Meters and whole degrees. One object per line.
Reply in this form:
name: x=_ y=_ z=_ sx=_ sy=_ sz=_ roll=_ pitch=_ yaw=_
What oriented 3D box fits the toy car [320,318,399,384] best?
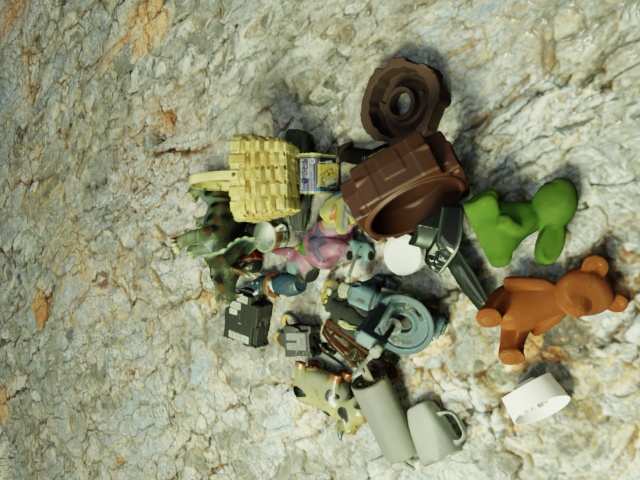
toy car: x=0.076 y=0.238 z=1.134 sx=0.202 sy=0.053 sz=0.089 roll=34 pitch=115 yaw=30

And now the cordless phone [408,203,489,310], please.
cordless phone: x=0.244 y=0.040 z=0.935 sx=0.089 sy=0.146 sz=0.184 roll=-29 pitch=74 yaw=-9

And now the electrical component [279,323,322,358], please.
electrical component: x=-0.055 y=0.225 z=1.215 sx=0.119 sy=0.047 sz=0.074 roll=-2 pitch=87 yaw=33

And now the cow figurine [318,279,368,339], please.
cow figurine: x=0.049 y=0.147 z=1.121 sx=0.168 sy=0.098 sz=0.068 roll=34 pitch=118 yaw=31

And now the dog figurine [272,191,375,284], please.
dog figurine: x=-0.002 y=-0.003 z=1.150 sx=0.219 sy=0.108 sz=0.191 roll=-5 pitch=89 yaw=40

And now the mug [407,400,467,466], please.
mug: x=0.217 y=0.356 z=1.013 sx=0.109 sy=0.081 sz=0.107 roll=-47 pitch=56 yaw=34

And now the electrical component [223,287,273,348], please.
electrical component: x=-0.177 y=0.186 z=1.321 sx=0.115 sy=0.058 sz=0.134 roll=14 pitch=100 yaw=34

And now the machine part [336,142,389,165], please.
machine part: x=0.091 y=-0.172 z=1.095 sx=0.139 sy=0.084 sz=0.039 roll=16 pitch=134 yaw=45

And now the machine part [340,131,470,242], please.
machine part: x=0.153 y=-0.086 z=0.944 sx=0.201 sy=0.201 sz=0.087 roll=-28 pitch=66 yaw=12

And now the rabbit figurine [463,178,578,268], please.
rabbit figurine: x=0.342 y=-0.033 z=0.880 sx=0.170 sy=0.121 sz=0.159 roll=-25 pitch=78 yaw=20

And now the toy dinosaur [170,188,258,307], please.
toy dinosaur: x=-0.227 y=-0.047 z=1.268 sx=0.192 sy=0.131 sz=0.405 roll=-7 pitch=50 yaw=10

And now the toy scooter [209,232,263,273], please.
toy scooter: x=-0.218 y=0.026 z=1.337 sx=0.184 sy=0.075 sz=0.135 roll=-15 pitch=78 yaw=40

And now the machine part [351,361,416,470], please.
machine part: x=0.128 y=0.343 z=1.052 sx=0.079 sy=0.079 sz=0.243 roll=-18 pitch=101 yaw=37

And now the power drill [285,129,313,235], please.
power drill: x=-0.105 y=-0.140 z=1.237 sx=0.208 sy=0.086 sz=0.231 roll=12 pitch=98 yaw=40

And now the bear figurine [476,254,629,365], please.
bear figurine: x=0.372 y=0.110 z=0.858 sx=0.196 sy=0.132 sz=0.120 roll=-18 pitch=110 yaw=40

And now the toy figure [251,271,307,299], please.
toy figure: x=-0.099 y=0.107 z=1.258 sx=0.155 sy=0.064 sz=0.057 roll=-7 pitch=126 yaw=42

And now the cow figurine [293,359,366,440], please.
cow figurine: x=0.025 y=0.343 z=1.157 sx=0.195 sy=0.085 sz=0.127 roll=13 pitch=94 yaw=34

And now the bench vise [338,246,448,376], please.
bench vise: x=0.116 y=0.141 z=0.990 sx=0.224 sy=0.240 sz=0.128 roll=32 pitch=117 yaw=12

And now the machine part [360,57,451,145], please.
machine part: x=0.163 y=-0.262 z=1.041 sx=0.180 sy=0.056 sz=0.179 roll=3 pitch=94 yaw=39
